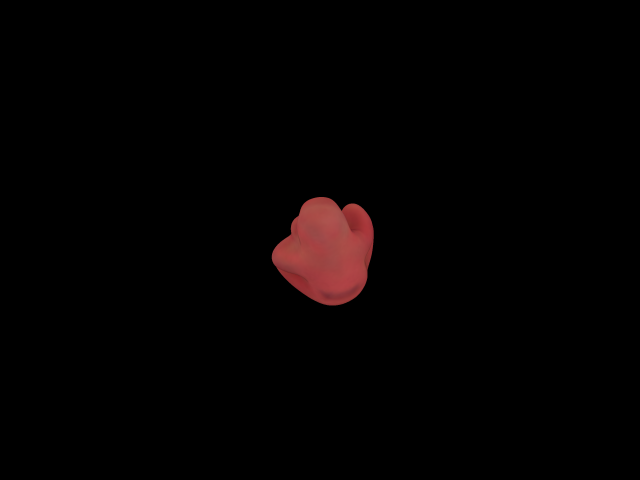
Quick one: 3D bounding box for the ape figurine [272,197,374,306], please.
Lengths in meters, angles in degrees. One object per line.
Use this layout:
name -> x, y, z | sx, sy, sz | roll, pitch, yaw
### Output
ape figurine -> 0.004, 0.001, 0.400 | 0.078, 0.092, 0.076 | -11, 66, -4
